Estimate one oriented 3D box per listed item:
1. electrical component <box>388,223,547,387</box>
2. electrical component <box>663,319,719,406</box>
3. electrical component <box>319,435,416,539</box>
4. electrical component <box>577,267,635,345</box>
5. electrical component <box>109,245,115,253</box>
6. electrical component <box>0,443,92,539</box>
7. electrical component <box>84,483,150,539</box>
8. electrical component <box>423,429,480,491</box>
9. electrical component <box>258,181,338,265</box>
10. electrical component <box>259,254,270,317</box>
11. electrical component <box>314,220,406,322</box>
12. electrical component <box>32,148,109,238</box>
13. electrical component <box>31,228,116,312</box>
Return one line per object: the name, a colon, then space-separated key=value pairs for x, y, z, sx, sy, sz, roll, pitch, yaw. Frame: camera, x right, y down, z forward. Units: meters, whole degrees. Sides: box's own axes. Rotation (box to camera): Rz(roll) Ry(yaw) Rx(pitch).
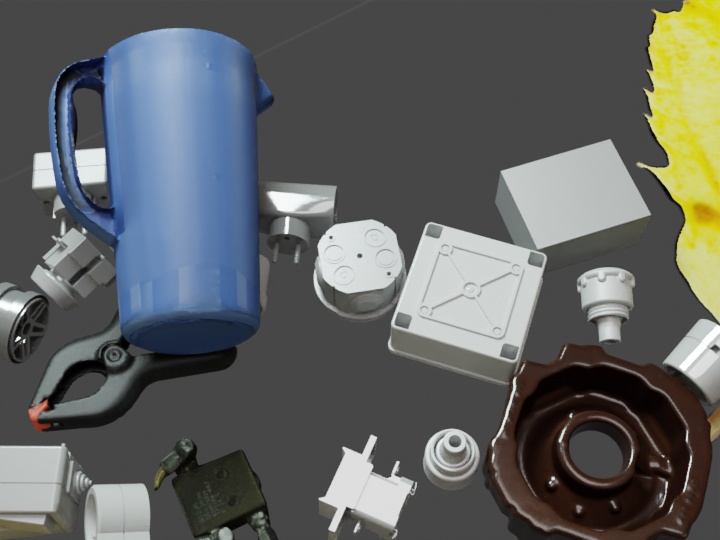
electrical component: x=0.090 y=0.029 z=0.900 sx=0.109 sy=0.056 sz=0.108 roll=16 pitch=62 yaw=9
electrical component: x=0.275 y=0.075 z=0.854 sx=0.047 sy=0.055 sz=0.055 roll=-44 pitch=69 yaw=-6
electrical component: x=0.006 y=0.175 z=0.828 sx=0.064 sy=0.042 sz=0.081 roll=22 pitch=64 yaw=10
electrical component: x=0.209 y=0.032 z=0.905 sx=0.048 sy=0.048 sz=0.062 roll=1 pitch=68 yaw=1
electrical component: x=-0.197 y=-0.027 z=0.935 sx=0.043 sy=0.043 sz=0.062 roll=-17 pitch=46 yaw=-9
electrical component: x=-0.254 y=0.171 z=0.821 sx=0.096 sy=0.061 sz=0.061 roll=0 pitch=61 yaw=1
electrical component: x=-0.160 y=0.226 z=0.797 sx=0.074 sy=0.052 sz=0.138 roll=4 pitch=58 yaw=-25
electrical component: x=0.072 y=0.143 z=0.833 sx=0.043 sy=0.062 sz=0.043 roll=0 pitch=61 yaw=0
electrical component: x=-0.061 y=-0.039 z=0.946 sx=0.077 sy=0.044 sz=0.079 roll=4 pitch=61 yaw=3
electrical component: x=-0.097 y=0.013 z=0.921 sx=0.040 sy=0.040 sz=0.046 roll=5 pitch=56 yaw=4
electrical component: x=0.000 y=0.000 z=0.919 sx=0.080 sy=0.051 sz=0.080 roll=0 pitch=61 yaw=0
electrical component: x=-0.254 y=-0.063 z=0.959 sx=0.066 sy=0.047 sz=0.076 roll=-5 pitch=61 yaw=-2
electrical component: x=-0.247 y=0.002 z=0.920 sx=0.055 sy=0.066 sz=0.048 roll=-46 pitch=34 yaw=-13
